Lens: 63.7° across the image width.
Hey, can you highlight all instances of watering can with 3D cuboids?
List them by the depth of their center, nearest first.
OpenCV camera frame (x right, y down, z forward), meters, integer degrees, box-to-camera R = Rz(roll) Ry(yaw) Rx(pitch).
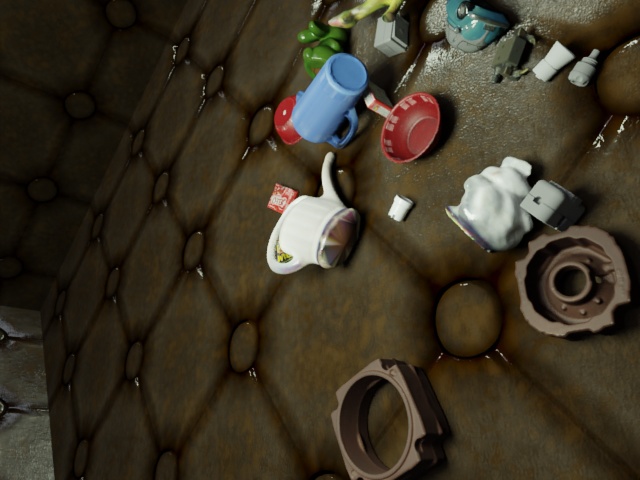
[{"bbox_3d":[0.004,-0.062,1.237,0.226,0.102,0.351,18,71,41],"label":"watering can"}]

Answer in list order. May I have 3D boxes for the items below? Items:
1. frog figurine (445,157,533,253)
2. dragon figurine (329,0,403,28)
[{"bbox_3d":[0.312,-0.064,0.886,0.138,0.123,0.158,46,104,13],"label":"frog figurine"},{"bbox_3d":[0.194,-0.643,1.239,0.408,0.120,0.247,-37,23,8],"label":"dragon figurine"}]
